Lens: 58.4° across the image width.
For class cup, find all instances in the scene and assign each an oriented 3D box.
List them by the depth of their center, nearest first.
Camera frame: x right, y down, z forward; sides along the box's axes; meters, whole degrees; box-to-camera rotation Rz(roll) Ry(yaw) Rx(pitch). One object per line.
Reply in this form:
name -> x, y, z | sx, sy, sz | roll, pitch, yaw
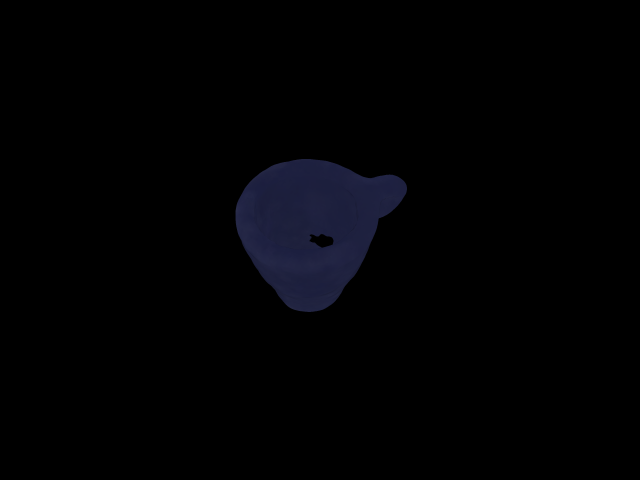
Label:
cup -> 0.004, 0.001, 0.400 | 0.118, 0.095, 0.091 | -21, 55, -15
